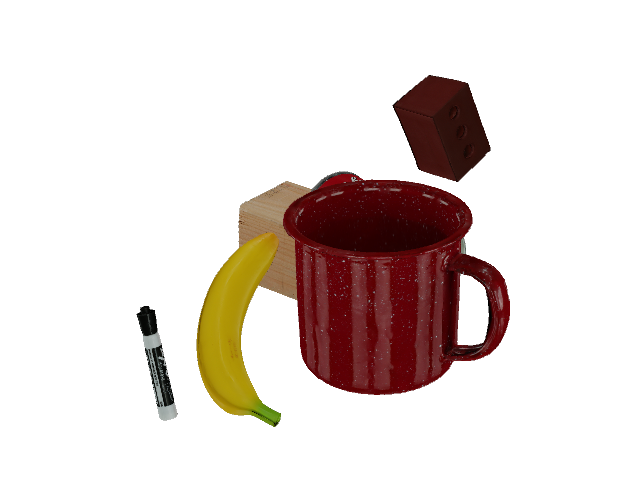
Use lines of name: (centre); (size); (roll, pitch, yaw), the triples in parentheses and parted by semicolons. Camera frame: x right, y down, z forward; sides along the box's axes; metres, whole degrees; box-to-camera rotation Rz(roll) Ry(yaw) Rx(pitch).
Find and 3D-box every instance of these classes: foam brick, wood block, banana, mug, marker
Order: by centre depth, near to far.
mug: (0.039, 0.026, 0.533); (0.117, 0.081, 0.093); (12, 29, 28)
banana: (-0.070, 0.072, 0.908); (0.069, 0.198, 0.037); (8, -39, -12)
foam brick: (0.112, -0.103, 0.977); (0.053, 0.078, 0.051); (-43, 38, -21)
marker: (-0.168, 0.125, 1.094); (0.020, 0.121, 0.020); (-10, 13, 2)
wood block: (0.022, 0.017, 1.112); (0.206, 0.091, 0.090); (20, 31, 29)

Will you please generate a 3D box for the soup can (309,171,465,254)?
soup can: (0.041, 0.001, 0.738); (0.068, 0.068, 0.102); (0, 22, -44)
